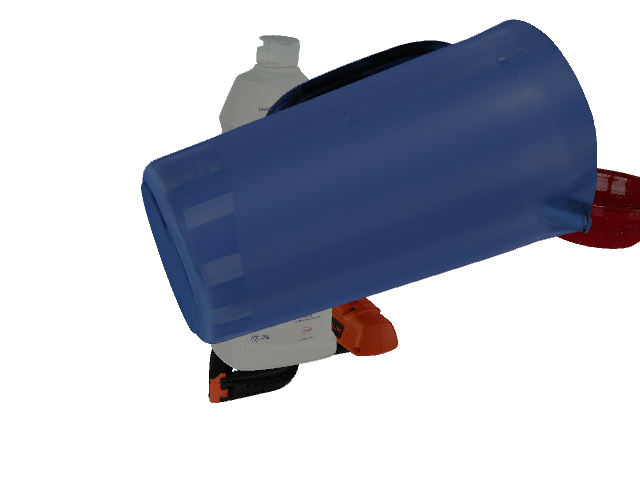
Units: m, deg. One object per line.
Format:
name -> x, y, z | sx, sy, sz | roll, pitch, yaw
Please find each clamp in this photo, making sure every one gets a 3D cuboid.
clamp -> -0.043, 0.117, 1.144 | 0.165, 0.036, 0.209 | 14, 28, 21

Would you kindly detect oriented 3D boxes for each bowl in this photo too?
bowl -> 0.285, -0.032, 1.107 | 0.162, 0.055, 0.162 | 5, 19, -2

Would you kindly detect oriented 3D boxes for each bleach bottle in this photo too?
bleach bottle -> -0.031, -0.029, 0.817 | 0.102, 0.251, 0.068 | -7, 22, -29

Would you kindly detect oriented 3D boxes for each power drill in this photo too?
power drill -> 0.047, 0.011, 1.018 | 0.057, 0.188, 0.185 | -6, 24, -30

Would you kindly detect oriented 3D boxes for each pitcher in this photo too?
pitcher -> 0.022, -0.037, 0.622 | 0.242, 0.145, 0.149 | -19, 3, -13
